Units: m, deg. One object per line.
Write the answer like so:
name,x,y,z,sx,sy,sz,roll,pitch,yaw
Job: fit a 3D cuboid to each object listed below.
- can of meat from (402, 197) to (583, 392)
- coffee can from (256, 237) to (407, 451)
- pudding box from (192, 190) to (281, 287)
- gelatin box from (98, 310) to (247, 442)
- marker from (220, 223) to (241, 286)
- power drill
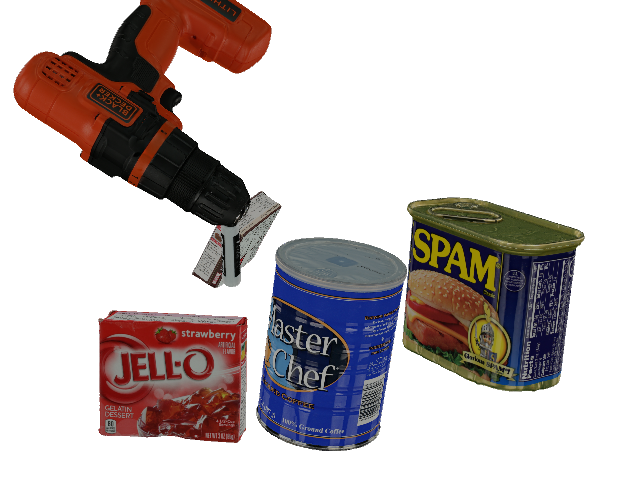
can of meat,0.091,0.028,0.591,0.057,0.084,0.102,-7,18,-34
coffee can,0.007,0.080,0.847,0.103,0.140,0.103,7,18,-3
pudding box,-0.101,-0.002,1.309,0.039,0.090,0.113,33,31,7
gelatin box,-0.090,0.082,0.651,0.089,0.073,0.030,2,8,6
marker,-0.085,0.002,1.012,0.020,0.020,0.121,0,-38,-4
power drill,-0.106,-0.113,0.794,0.184,0.187,0.057,34,-43,-6
